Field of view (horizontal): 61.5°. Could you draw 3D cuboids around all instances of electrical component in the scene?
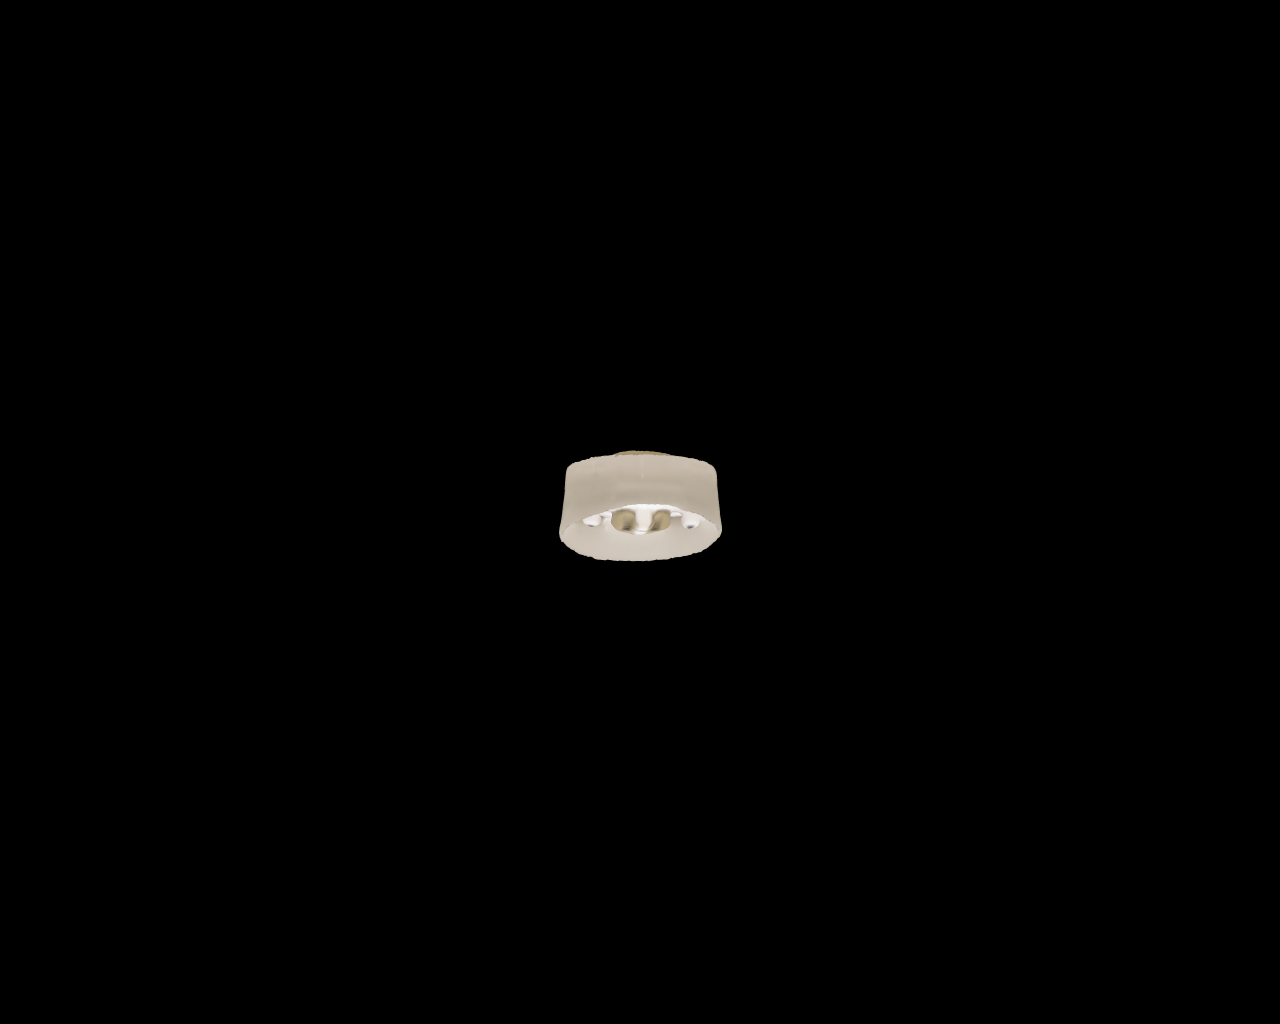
[{"bbox_3d":[0.001,-0.003,0.650,0.099,0.064,0.099,0,-7,0],"label":"electrical component"}]
